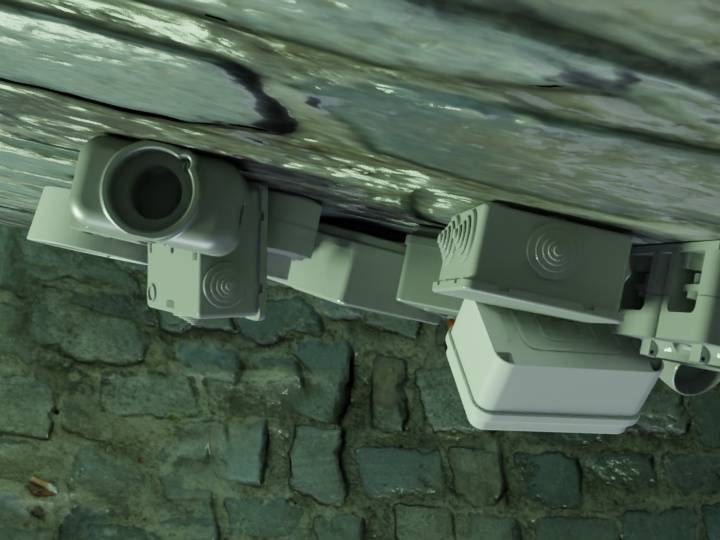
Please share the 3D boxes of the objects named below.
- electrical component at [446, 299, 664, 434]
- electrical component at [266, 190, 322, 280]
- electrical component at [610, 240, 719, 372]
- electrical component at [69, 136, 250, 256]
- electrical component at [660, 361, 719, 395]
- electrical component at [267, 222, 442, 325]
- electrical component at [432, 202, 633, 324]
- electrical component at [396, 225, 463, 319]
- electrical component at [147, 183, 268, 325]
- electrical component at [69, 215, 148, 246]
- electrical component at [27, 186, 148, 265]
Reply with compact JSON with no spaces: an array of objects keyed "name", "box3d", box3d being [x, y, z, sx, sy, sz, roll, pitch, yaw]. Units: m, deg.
[{"name":"electrical component","box3d":[0.117,0.055,0.661,0.113,0.057,0.078,4,-141,-17]},{"name":"electrical component","box3d":[-0.066,-0.014,0.778,0.052,0.073,0.138,13,177,-11]},{"name":"electrical component","box3d":[0.249,0.035,0.599,0.186,0.060,0.105,13,177,-12]},{"name":"electrical component","box3d":[-0.116,-0.043,0.628,0.095,0.053,0.059,12,177,1]},{"name":"electrical component","box3d":[0.246,0.043,0.782,0.079,0.043,0.077,-23,-143,-1]},{"name":"electrical component","box3d":[0.000,0.000,0.858,0.109,0.056,0.109,14,-178,-39]},{"name":"electrical component","box3d":[0.095,-0.003,0.598,0.100,0.048,0.100,12,177,-7]},{"name":"electrical component","box3d":[0.094,0.011,0.769,0.109,0.056,0.109,11,177,20]},{"name":"electrical component","box3d":[-0.103,-0.014,0.709,0.048,0.099,0.100,-1,-175,-34]},{"name":"electrical component","box3d":[-0.171,-0.043,0.860,0.100,0.048,0.100,12,179,34]},{"name":"electrical component","box3d":[-0.231,-0.045,0.945,0.108,0.060,0.108,12,177,1]}]
